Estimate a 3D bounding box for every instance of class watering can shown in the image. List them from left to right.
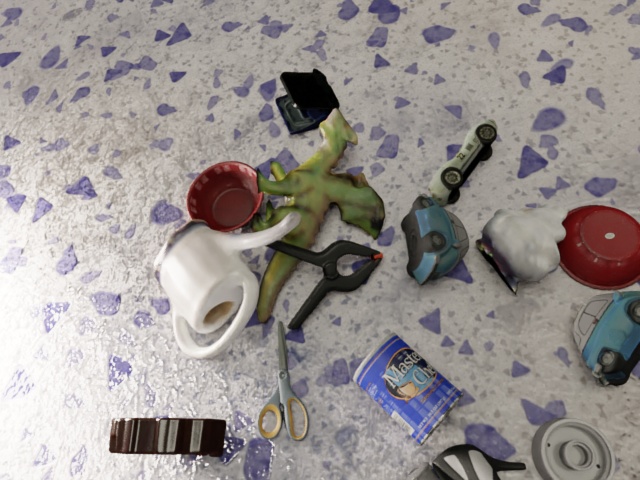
[{"bbox_3d":[-0.178,0.044,0.917,0.227,0.104,0.344,42,107,28],"label":"watering can"}]

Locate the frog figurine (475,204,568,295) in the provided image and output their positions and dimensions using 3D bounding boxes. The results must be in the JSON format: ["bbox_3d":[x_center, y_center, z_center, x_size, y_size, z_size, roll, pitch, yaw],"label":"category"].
[{"bbox_3d":[0.358,-0.006,0.875,0.159,0.120,0.140,-37,45,5],"label":"frog figurine"}]

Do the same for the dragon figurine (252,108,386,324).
[{"bbox_3d":[0.003,-0.049,0.978,0.243,0.121,0.413,0,81,4],"label":"dragon figurine"}]
